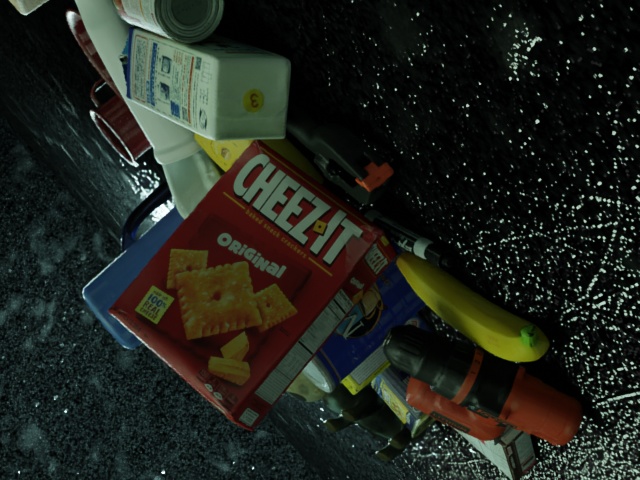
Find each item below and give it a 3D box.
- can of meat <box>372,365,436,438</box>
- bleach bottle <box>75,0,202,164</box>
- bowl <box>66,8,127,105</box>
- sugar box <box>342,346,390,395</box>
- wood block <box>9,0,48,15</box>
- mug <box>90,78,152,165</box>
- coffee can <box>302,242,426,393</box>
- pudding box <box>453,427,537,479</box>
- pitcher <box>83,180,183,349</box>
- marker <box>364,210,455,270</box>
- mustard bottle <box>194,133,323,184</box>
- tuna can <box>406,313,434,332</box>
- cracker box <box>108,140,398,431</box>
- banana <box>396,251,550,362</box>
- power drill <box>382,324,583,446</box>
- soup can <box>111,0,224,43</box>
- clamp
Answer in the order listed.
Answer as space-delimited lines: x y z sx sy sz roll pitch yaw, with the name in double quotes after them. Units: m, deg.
0.109 0.184 1.292 0.084 0.057 0.102 47 166 16 "can of meat"
-0.199 -0.208 1.123 0.250 0.068 0.102 58 -153 -28 "bleach bottle"
-0.227 -0.219 1.256 0.162 0.055 0.162 46 166 15 "bowl"
0.016 0.082 1.229 0.176 0.093 0.048 48 165 6 "sugar box"
-0.347 -0.358 1.188 0.091 0.090 0.206 46 167 16 "wood block"
-0.252 -0.169 1.412 0.117 0.081 0.093 49 167 0 "mug"
0.027 0.066 1.047 0.103 0.140 0.103 46 166 14 "coffee can"
0.177 0.198 1.150 0.114 0.039 0.090 41 165 38 "pudding box"
-0.204 0.027 1.453 0.145 0.242 0.149 54 173 -25 "pitcher"
0.080 0.000 0.961 0.121 0.020 0.020 31 158 51 "marker"
-0.043 -0.062 1.091 0.191 0.058 0.096 48 147 0 "mustard bottle"
0.092 0.101 1.166 0.086 0.033 0.086 46 166 14 "tuna can"
-0.061 0.038 0.972 0.164 0.213 0.072 37 174 24 "cracker box"
0.137 0.061 0.915 0.198 0.037 0.069 29 151 56 "banana"
0.133 0.138 0.990 0.184 0.057 0.188 27 169 1 "power drill"
-0.137 -0.217 0.952 0.102 0.068 0.068 31 157 52 "soup can"
0.008 -0.080 0.932 0.120 0.039 0.172 47 170 -19 "clamp"
